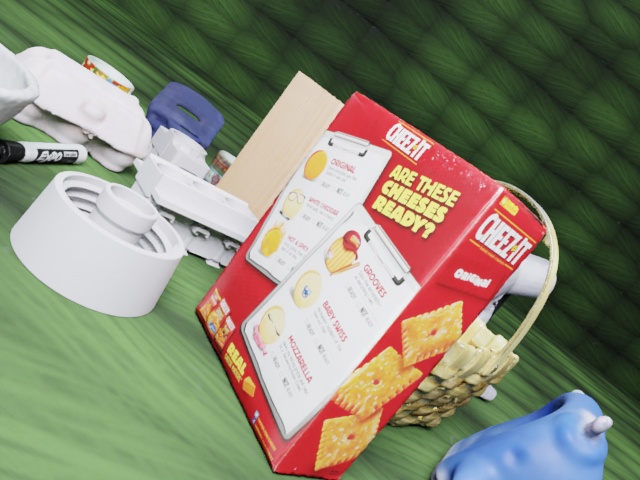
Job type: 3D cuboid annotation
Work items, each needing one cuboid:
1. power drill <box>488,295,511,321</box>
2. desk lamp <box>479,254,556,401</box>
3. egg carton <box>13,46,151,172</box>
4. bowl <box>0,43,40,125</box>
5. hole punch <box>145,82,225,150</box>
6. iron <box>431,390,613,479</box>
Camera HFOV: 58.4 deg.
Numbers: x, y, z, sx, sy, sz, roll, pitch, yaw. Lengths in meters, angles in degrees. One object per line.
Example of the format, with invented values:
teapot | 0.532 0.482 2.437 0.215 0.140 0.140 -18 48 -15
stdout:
power drill | 0.355 0.116 1.154 0.075 0.208 0.230 42 11 23
desk lamp | 0.217 0.088 0.795 0.204 0.213 0.117 31 12 -32
egg carton | -0.251 -0.137 0.601 0.151 0.069 0.107 30 13 -36
bowl | -0.287 -0.119 0.386 0.167 0.074 0.167 36 10 -7
hole punch | -0.205 -0.177 0.866 0.109 0.091 0.101 35 11 -16
iron | 0.196 0.184 0.506 0.118 0.141 0.259 41 11 19
